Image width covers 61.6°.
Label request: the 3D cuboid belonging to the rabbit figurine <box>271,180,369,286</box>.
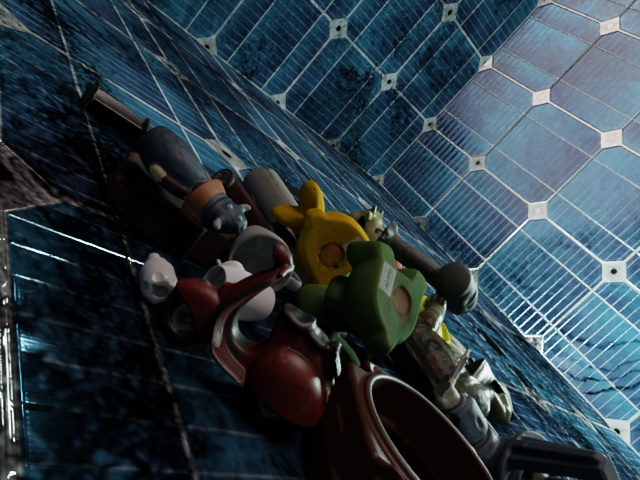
[{"bbox_3d":[-0.002,-0.003,0.828,0.162,0.122,0.173,48,4,-11],"label":"rabbit figurine"}]

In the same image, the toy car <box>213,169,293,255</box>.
[{"bbox_3d":[-0.110,-0.032,0.850,0.202,0.053,0.089,54,-2,33],"label":"toy car"}]

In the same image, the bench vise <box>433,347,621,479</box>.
[{"bbox_3d":[0.236,0.253,0.621,0.129,0.241,0.223,-26,97,-37],"label":"bench vise"}]

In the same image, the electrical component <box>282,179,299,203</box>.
[{"bbox_3d":[-0.043,-0.059,1.126,0.134,0.058,0.115,38,16,-17],"label":"electrical component"}]

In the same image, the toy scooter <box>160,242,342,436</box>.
[{"bbox_3d":[-0.045,0.082,0.489,0.184,0.135,0.075,44,11,0],"label":"toy scooter"}]

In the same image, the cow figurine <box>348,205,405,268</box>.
[{"bbox_3d":[0.130,0.005,1.276,0.195,0.127,0.085,51,13,26],"label":"cow figurine"}]

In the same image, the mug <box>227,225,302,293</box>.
[{"bbox_3d":[-0.073,0.024,0.719,0.109,0.080,0.107,29,8,-18],"label":"mug"}]

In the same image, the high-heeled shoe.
[{"bbox_3d":[0.301,0.290,0.975,0.145,0.086,0.248,61,18,12],"label":"high-heeled shoe"}]

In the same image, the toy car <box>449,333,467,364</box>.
[{"bbox_3d":[0.226,0.188,1.121,0.202,0.056,0.073,46,13,12],"label":"toy car"}]

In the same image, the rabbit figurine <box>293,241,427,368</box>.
[{"bbox_3d":[0.036,0.098,0.689,0.121,0.170,0.159,30,59,-38],"label":"rabbit figurine"}]

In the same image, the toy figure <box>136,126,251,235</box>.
[{"bbox_3d":[-0.141,-0.061,0.604,0.154,0.064,0.058,49,-22,6],"label":"toy figure"}]

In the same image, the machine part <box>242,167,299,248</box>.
[{"bbox_3d":[-0.082,-0.060,0.970,0.079,0.079,0.243,31,16,-41],"label":"machine part"}]

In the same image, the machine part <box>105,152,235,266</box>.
[{"bbox_3d":[-0.180,-0.045,0.682,0.179,0.056,0.179,39,14,-12],"label":"machine part"}]

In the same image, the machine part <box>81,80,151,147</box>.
[{"bbox_3d":[-0.299,-0.185,0.827,0.138,0.039,0.084,38,18,-25],"label":"machine part"}]

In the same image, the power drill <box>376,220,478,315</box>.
[{"bbox_3d":[0.192,0.062,0.978,0.207,0.086,0.232,41,-4,15],"label":"power drill"}]

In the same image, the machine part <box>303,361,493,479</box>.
[{"bbox_3d":[0.084,0.225,0.518,0.201,0.087,0.201,40,13,-18],"label":"machine part"}]

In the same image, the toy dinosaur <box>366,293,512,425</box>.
[{"bbox_3d":[0.170,0.205,0.793,0.405,0.131,0.192,52,27,21],"label":"toy dinosaur"}]
